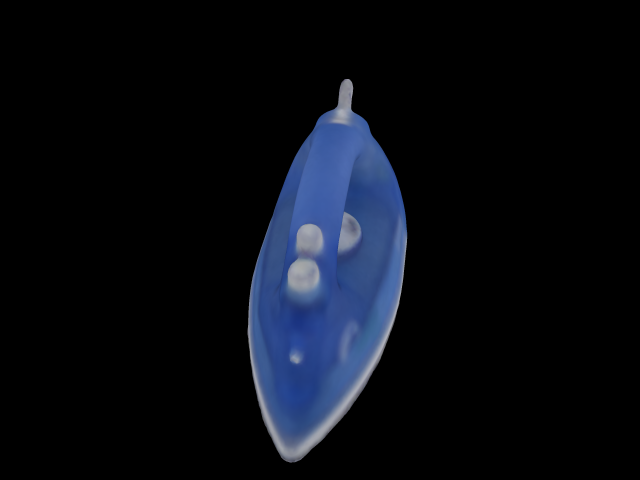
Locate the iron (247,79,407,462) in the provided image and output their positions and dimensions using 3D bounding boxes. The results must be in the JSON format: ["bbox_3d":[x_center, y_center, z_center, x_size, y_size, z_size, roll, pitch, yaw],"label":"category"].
[{"bbox_3d":[0.004,0.001,0.400,0.118,0.141,0.258,5,40,7],"label":"iron"}]
